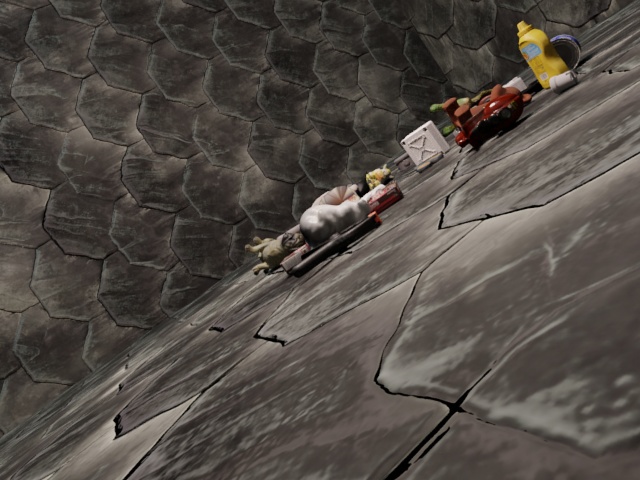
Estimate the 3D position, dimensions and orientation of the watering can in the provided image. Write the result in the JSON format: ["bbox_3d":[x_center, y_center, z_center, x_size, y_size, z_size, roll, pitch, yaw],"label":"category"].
[{"bbox_3d":[0.005,-0.090,1.792,0.350,0.104,0.223,-37,5,-12],"label":"watering can"}]

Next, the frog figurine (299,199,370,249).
[{"bbox_3d":[0.033,-0.052,1.206,0.158,0.124,0.137,-45,-19,17],"label":"frog figurine"}]

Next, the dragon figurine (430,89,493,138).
[{"bbox_3d":[0.534,-0.447,1.741,0.414,0.122,0.241,-21,4,-40],"label":"dragon figurine"}]
